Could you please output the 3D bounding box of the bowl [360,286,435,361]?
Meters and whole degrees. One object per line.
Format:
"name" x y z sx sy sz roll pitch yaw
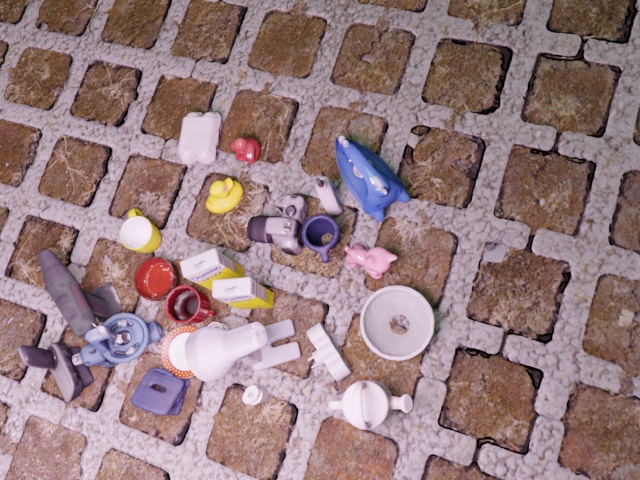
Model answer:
"bowl" 0.178 0.191 1.303 0.167 0.075 0.167 -3 76 12

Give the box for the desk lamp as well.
"desk lamp" -0.173 0.239 1.298 0.203 0.214 0.118 -20 73 8

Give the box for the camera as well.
"camera" -0.108 -0.042 1.410 0.136 0.101 0.143 5 78 14

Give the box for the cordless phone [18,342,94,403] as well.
"cordless phone" -0.659 0.322 1.403 0.094 0.185 0.147 -38 72 2

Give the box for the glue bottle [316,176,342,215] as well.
"glue bottle" 0.015 -0.116 1.362 0.037 0.173 0.078 -16 73 9

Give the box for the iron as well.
"iron" 0.099 -0.176 1.374 0.118 0.142 0.258 -37 72 2

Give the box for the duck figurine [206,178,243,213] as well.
"duck figurine" -0.255 -0.119 1.470 0.104 0.086 0.077 -39 72 1

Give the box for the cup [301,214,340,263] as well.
"cup" 0.013 0.005 1.375 0.091 0.095 0.118 -14 74 9

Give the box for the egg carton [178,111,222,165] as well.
"egg carton" -0.319 -0.272 1.530 0.107 0.069 0.150 2 77 13

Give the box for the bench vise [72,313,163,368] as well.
"bench vise" -0.505 0.256 1.365 0.207 0.220 0.121 -42 71 1

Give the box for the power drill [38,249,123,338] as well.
"power drill" -0.590 0.138 1.419 0.075 0.209 0.229 -33 72 4

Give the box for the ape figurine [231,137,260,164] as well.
"ape figurine" -0.197 -0.239 1.483 0.076 0.092 0.077 -33 72 3

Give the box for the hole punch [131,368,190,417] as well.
"hole punch" -0.386 0.364 1.380 0.108 0.091 0.101 15 80 16

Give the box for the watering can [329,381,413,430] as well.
"watering can" 0.105 0.348 1.219 0.173 0.194 0.101 -26 72 6

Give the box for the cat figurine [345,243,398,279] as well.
"cat figurine" 0.115 0.043 1.330 0.127 0.118 0.067 22 82 17
